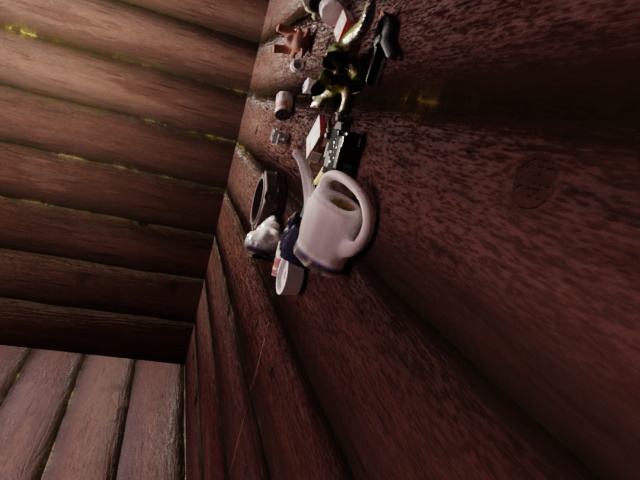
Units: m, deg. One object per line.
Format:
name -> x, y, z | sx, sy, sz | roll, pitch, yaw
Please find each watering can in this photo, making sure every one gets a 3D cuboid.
watering can -> 0.004, -0.058, 1.157 | 0.353, 0.104, 0.221 | 43, 120, 48

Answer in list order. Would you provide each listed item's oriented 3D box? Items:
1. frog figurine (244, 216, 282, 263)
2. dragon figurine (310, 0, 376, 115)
frog figurine -> -0.179, -0.015, 1.727 | 0.137, 0.121, 0.162 | 2, 68, 39
dragon figurine -> 0.063, -0.479, 1.321 | 0.401, 0.122, 0.249 | 122, 161, -44
